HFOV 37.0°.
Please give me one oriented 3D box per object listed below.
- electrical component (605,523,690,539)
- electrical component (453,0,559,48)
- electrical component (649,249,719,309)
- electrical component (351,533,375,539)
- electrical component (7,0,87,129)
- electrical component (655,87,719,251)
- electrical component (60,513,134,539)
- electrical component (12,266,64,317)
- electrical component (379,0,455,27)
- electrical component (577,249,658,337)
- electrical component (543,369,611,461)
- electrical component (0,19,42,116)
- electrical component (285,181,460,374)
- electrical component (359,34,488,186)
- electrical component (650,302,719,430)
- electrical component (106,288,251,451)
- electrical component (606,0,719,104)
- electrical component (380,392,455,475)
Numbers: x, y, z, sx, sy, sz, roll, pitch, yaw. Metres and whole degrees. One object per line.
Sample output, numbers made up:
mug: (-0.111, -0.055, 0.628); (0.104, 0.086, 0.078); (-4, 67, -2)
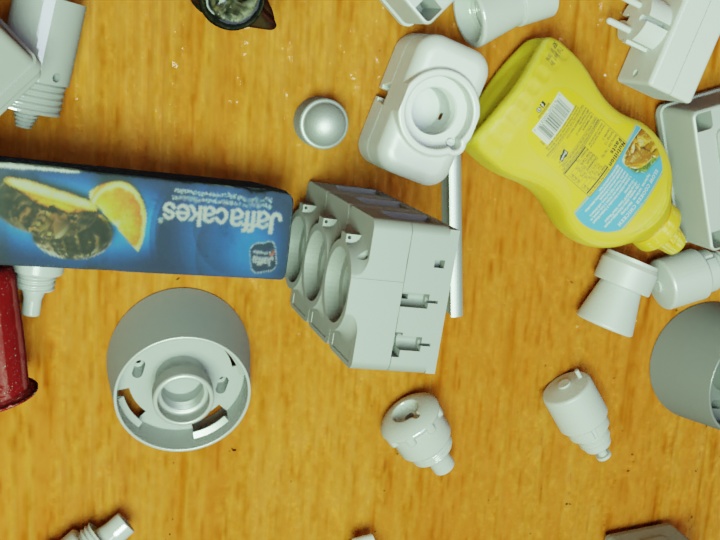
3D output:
electrical component: (0.235, 0.260, 0.870); (0.062, 0.061, 0.096); (-7, 105, -15)
electrical component: (0.102, -0.182, 0.735); (0.065, 0.044, 0.044); (-20, 108, -16)
electrical component: (0.259, 0.003, 0.826); (0.078, 0.040, 0.040); (-16, 107, -13)
electrical component: (-0.014, 0.233, 0.797); (0.055, 0.048, 0.066); (-10, 105, -22)
electrical component: (-0.197, -0.126, 0.656); (0.043, 0.043, 0.081); (12, 99, -19)
electrical component: (0.287, -0.082, 0.806); (0.109, 0.056, 0.108); (-17, 107, -12)
electrical component: (-0.184, 0.194, 0.738); (0.062, 0.048, 0.048); (-42, 111, -11)
electrical component: (-0.207, -0.001, 0.689); (0.035, 0.035, 0.061); (7, 103, -18)
electrical component: (0.039, -0.233, 0.695); (0.108, 0.056, 0.108); (-45, 111, -2)
electrical component: (0.194, 0.017, 0.808); (0.045, 0.045, 0.055); (20, 96, -20)
electrical component: (0.172, 0.114, 0.827); (0.040, 0.040, 0.078); (-34, 110, -7)
electrical component: (-0.256, -0.118, 0.605); (0.109, 0.109, 0.056); (-44, 156, -3)
electrical component: (0.000, 0.000, 0.689); (0.062, 0.150, 0.089); (5, 101, -19)
electrical component: (0.044, -0.108, 0.725); (0.054, 0.059, 0.095); (19, 97, -20)
electrical component: (0.289, 0.079, 0.854); (0.099, 0.064, 0.099); (-10, 110, -28)
electrical component: (-0.121, 0.070, 0.729); (0.099, 0.064, 0.099); (-5, 117, -11)
electrical component: (0.210, -0.172, 0.766); (0.076, 0.047, 0.083); (20, 97, -20)
electrical component: (0.048, 0.124, 0.791); (0.048, 0.048, 0.062); (-37, 117, -6)
